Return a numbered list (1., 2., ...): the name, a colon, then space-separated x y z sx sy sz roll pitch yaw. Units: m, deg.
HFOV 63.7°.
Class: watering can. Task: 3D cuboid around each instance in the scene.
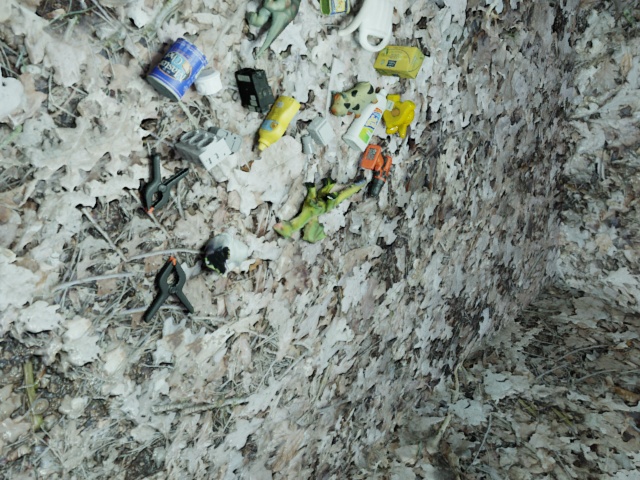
1. watering can: 0.172 -0.775 1.779 0.350 0.104 0.221 -17 119 -56

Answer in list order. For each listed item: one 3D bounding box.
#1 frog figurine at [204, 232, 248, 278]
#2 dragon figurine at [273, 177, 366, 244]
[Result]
1. frog figurine: -0.306 0.038 1.697 0.162 0.122 0.135 -54 139 -66
2. dragon figurine: 0.006 -0.098 1.938 0.413 0.124 0.237 -13 133 -37
